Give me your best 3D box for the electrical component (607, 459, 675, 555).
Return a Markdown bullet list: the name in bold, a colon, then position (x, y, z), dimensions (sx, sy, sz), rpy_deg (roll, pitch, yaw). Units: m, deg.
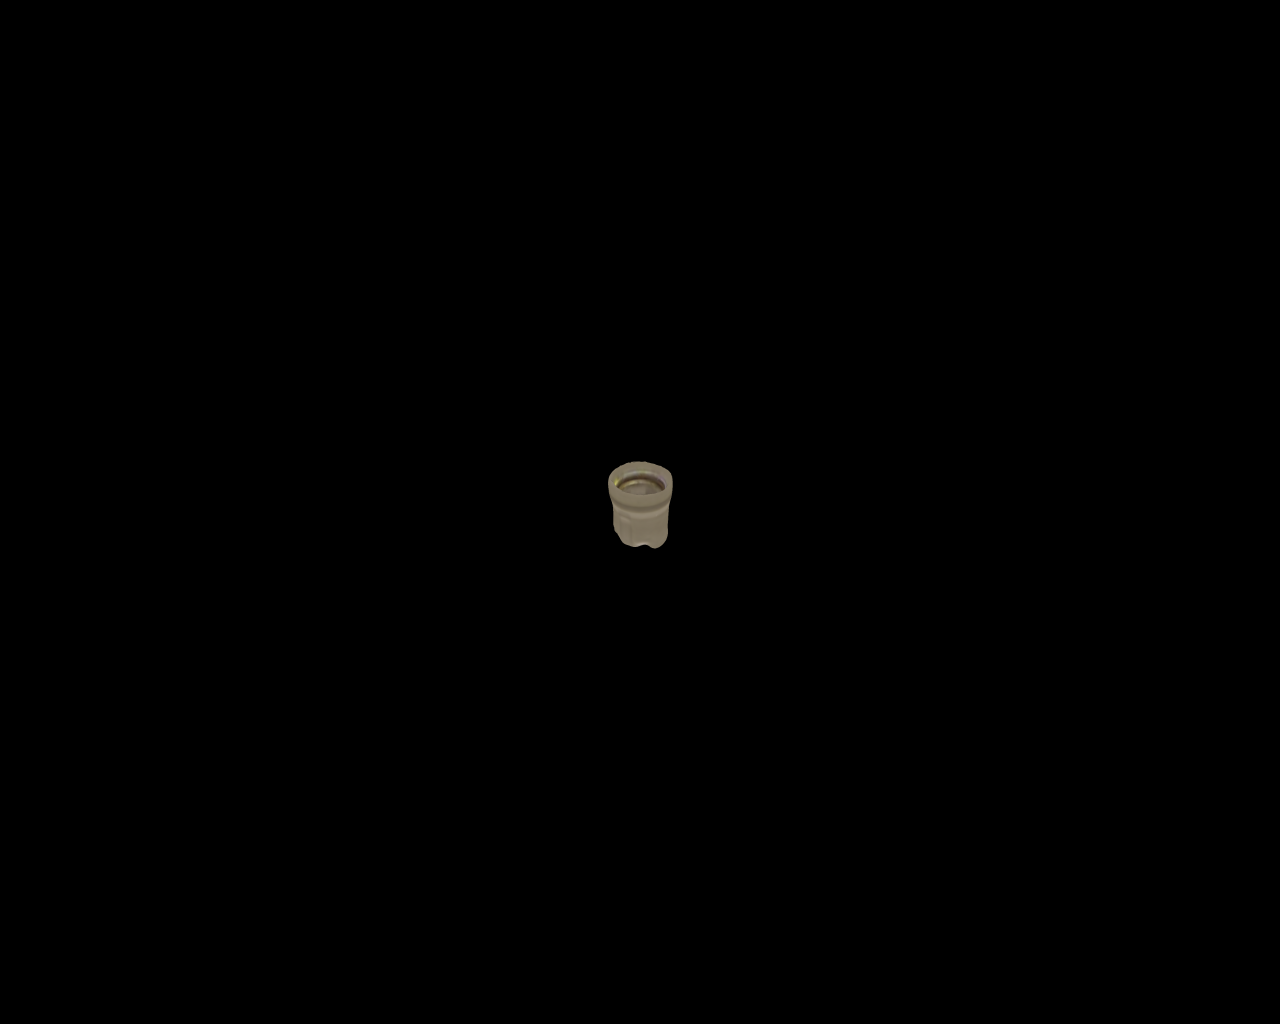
- **electrical component**: position (0.001, -0.003, 0.650), dimensions (0.040, 0.046, 0.040), rpy_deg (0, 36, 0)
